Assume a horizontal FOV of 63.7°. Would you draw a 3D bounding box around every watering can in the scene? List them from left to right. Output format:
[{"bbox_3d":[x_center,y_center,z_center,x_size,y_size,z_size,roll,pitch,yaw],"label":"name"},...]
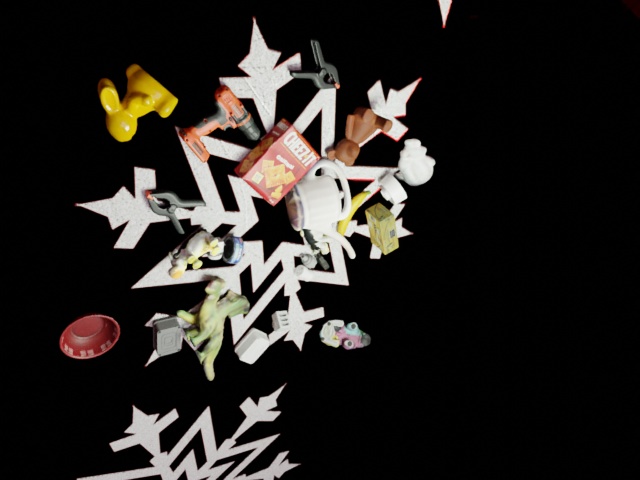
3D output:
[{"bbox_3d":[0.005,-0.083,1.659,0.225,0.104,0.345,-15,100,-21],"label":"watering can"}]

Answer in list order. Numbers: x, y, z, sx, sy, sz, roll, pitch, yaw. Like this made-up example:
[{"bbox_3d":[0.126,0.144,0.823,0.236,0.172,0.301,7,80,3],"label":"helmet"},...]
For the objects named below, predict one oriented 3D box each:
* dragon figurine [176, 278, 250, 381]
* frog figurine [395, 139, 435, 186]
[{"bbox_3d":[-0.333,0.283,1.729,0.245,0.124,0.400,-32,136,-24],"label":"dragon figurine"},{"bbox_3d":[0.341,-0.276,1.811,0.137,0.125,0.155,-2,136,-12],"label":"frog figurine"}]
